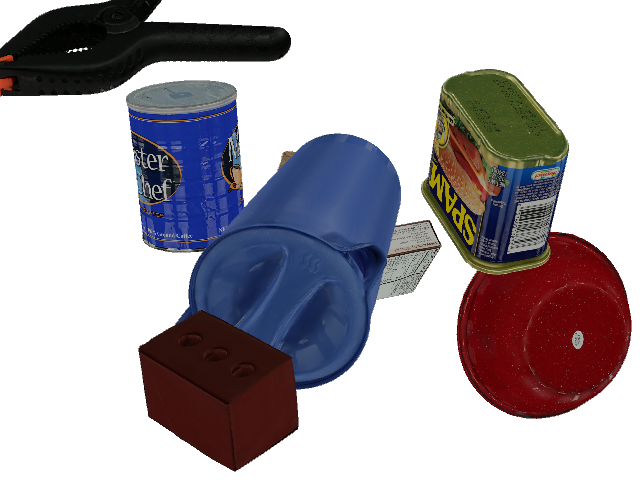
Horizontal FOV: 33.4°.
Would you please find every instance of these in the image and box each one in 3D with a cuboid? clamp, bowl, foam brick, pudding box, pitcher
[{"bbox_3d":[-0.138,-0.148,0.783,0.209,0.036,0.165,-31,51,-31],"label":"clamp"},{"bbox_3d":[0.197,0.076,0.879,0.162,0.162,0.055,0,7,-16],"label":"bowl"},{"bbox_3d":[-0.059,0.085,0.613,0.078,0.051,0.052,23,38,36],"label":"foam brick"},{"bbox_3d":[0.056,0.025,1.082,0.113,0.039,0.090,-12,-31,-25],"label":"pudding box"},{"bbox_3d":[-0.015,0.006,0.856,0.149,0.145,0.242,16,27,6],"label":"pitcher"}]

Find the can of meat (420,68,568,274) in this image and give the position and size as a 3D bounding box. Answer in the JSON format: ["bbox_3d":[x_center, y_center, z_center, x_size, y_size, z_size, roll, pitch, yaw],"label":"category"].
[{"bbox_3d":[0.106,-0.044,0.655,0.057,0.084,0.102,-10,42,-16],"label":"can of meat"}]

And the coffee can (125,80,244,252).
[{"bbox_3d":[-0.126,-0.072,1.014,0.103,0.140,0.103,-2,22,1],"label":"coffee can"}]

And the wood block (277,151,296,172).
[{"bbox_3d":[-0.016,0.000,1.366,0.090,0.206,0.090,7,24,1],"label":"wood block"}]
